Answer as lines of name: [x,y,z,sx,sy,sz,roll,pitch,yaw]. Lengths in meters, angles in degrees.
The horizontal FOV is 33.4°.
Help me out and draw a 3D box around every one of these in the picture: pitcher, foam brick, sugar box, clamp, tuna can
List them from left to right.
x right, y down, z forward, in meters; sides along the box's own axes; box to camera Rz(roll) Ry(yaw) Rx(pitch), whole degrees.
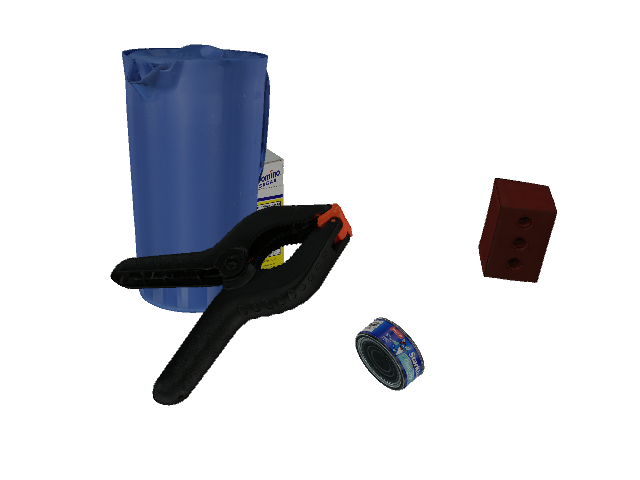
pitcher: [-0.112,-0.063,1.013,0.149,0.243,0.145,-2,15,-13]
clamp: [-0.056,0.035,0.711,0.171,0.120,0.039,-24,-31,9]
sugar box: [-0.079,-0.020,1.212,0.048,0.176,0.093,-15,27,-25]
tuna can: [0.081,0.136,1.272,0.033,0.086,0.086,-36,17,-25]
foam brick: [0.180,-0.009,0.980,0.053,0.078,0.051,7,31,-2]
